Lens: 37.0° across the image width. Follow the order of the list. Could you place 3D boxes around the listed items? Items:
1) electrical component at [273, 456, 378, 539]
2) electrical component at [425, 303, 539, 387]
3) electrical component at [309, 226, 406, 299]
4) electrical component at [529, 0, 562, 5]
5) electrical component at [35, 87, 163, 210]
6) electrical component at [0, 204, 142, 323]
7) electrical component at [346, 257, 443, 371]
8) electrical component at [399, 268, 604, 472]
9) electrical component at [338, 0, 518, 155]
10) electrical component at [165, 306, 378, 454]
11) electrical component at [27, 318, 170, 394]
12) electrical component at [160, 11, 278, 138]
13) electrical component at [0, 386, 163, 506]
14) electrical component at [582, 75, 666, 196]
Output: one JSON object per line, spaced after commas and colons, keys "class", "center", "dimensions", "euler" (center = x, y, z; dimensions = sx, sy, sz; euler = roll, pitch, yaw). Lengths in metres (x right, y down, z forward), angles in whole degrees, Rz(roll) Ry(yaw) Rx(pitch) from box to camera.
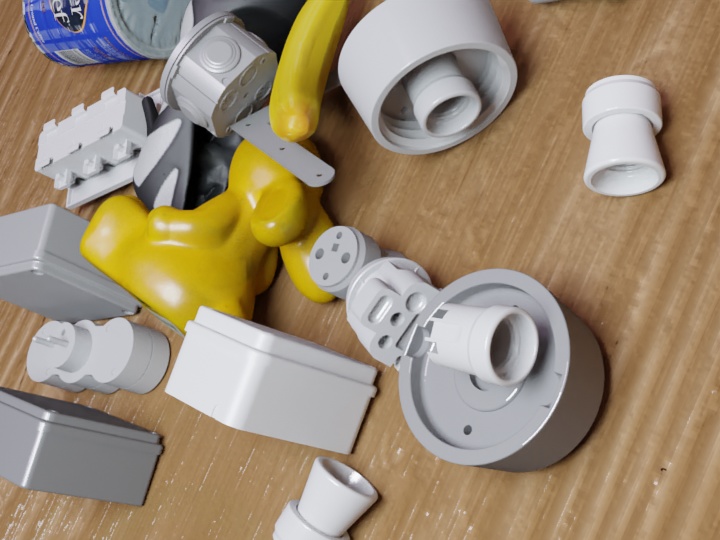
{"class": "electrical component", "center": [-0.022, 0.148, 0.656], "dimensions": [0.045, 0.045, 0.055], "euler": [38, 98, 44]}
{"class": "electrical component", "center": [0.061, 0.036, 0.550], "dimensions": [0.046, 0.040, 0.040], "euler": [8, 76, 49]}
{"class": "electrical component", "center": [0.000, 0.000, 0.697], "dimensions": [0.045, 0.055, 0.045], "euler": [-19, 59, 35]}
{"class": "electrical component", "center": [0.133, -0.188, 0.675], "dimensions": [0.065, 0.044, 0.044], "euler": [3, 73, 47]}
{"class": "electrical component", "center": [-0.223, -0.110, 0.938], "dimensions": [0.121, 0.063, 0.078], "euler": [-18, 60, 35]}
{"class": "electrical component", "center": [-0.246, -0.003, 0.878], "dimensions": [0.109, 0.109, 0.056], "euler": [-9, 63, 39]}
{"class": "electrical component", "center": [0.025, 0.026, 0.651], "dimensions": [0.058, 0.078, 0.057], "euler": [-56, 29, 7]}
{"class": "electrical component", "center": [0.082, 0.059, 0.593], "dimensions": [0.108, 0.060, 0.108], "euler": [-18, 60, 35]}
{"class": "electrical component", "center": [0.047, -0.118, 0.676], "dimensions": [0.108, 0.108, 0.060], "euler": [-37, 57, 23]}
{"class": "electrical component", "center": [-0.053, 0.069, 0.672], "dimensions": [0.078, 0.113, 0.057], "euler": [18, 87, 44]}
{"class": "electrical component", "center": [-0.223, 0.064, 0.851], "dimensions": [0.138, 0.074, 0.052], "euler": [-5, 68, 40]}
{"class": "electrical component", "center": [-0.099, -0.139, 0.766], "dimensions": [0.051, 0.080, 0.080], "euler": [39, 100, 12]}
{"class": "electrical component", "center": [-0.223, 0.130, 0.798], "dimensions": [0.109, 0.109, 0.056], "euler": [10, 81, 43]}
{"class": "electrical component", "center": [0.148, -0.075, 0.607], "dimensions": [0.045, 0.045, 0.055], "euler": [-14, 62, 37]}
